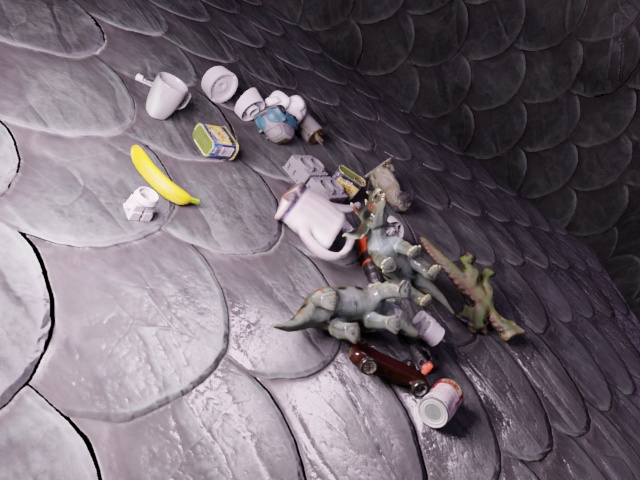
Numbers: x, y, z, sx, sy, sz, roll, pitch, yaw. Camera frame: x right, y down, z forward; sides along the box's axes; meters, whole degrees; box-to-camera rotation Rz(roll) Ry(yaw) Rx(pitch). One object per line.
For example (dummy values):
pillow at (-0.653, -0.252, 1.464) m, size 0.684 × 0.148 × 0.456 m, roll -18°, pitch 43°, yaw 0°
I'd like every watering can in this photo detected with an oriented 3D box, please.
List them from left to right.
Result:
watering can at (0.004, -0.069, 1.365) m, size 0.224 × 0.102 × 0.355 m, roll 37°, pitch 29°, yaw -7°

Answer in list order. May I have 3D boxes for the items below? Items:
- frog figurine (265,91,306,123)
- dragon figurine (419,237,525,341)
frog figurine at (-0.116, -0.439, 1.727) m, size 0.137 × 0.123 × 0.160 m, roll -19°, pitch 1°, yaw 5°
dragon figurine at (0.454, 0.170, 1.571) m, size 0.408 × 0.120 × 0.248 m, roll 32°, pitch 36°, yaw -12°
